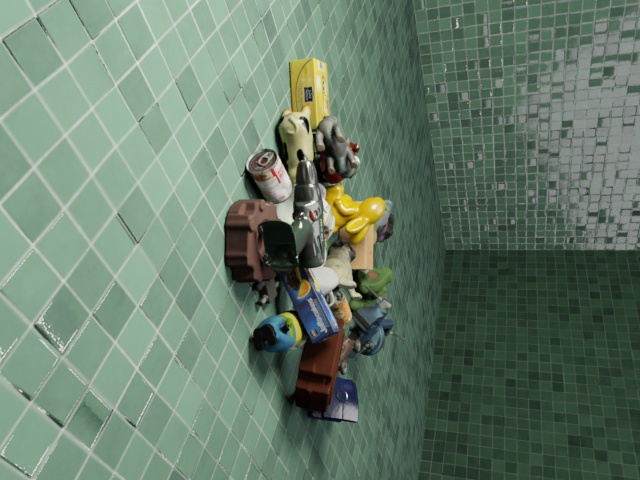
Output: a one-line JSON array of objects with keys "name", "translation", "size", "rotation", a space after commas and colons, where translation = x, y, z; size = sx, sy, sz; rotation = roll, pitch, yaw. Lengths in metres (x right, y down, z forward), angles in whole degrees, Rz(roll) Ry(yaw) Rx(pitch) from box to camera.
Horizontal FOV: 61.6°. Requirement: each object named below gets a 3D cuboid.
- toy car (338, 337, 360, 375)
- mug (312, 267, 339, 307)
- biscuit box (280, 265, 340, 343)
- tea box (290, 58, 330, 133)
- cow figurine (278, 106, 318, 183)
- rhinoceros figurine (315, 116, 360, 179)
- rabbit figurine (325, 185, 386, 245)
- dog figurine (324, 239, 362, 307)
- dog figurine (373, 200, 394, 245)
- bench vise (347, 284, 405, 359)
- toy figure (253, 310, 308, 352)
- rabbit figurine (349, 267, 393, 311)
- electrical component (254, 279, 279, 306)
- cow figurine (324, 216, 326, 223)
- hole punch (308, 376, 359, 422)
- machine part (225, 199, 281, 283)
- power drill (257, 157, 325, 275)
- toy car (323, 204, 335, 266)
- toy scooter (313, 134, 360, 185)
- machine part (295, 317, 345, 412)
[{"name": "toy car", "translation": [0.051, 0.311, 1.493], "size": [0.202, 0.089, 0.053], "rotation": [-36, 127, -64]}, {"name": "mug", "translation": [0.002, 0.112, 1.310], "size": [0.107, 0.081, 0.109], "rotation": [-15, 65, -50]}, {"name": "biscuit box", "translation": [-0.028, 0.127, 1.195], "size": [0.202, 0.063, 0.059], "rotation": [63, 11, 13]}, {"name": "tea box", "translation": [-0.024, -0.353, 1.331], "size": [0.098, 0.068, 0.169], "rotation": [-19, 109, -68]}, {"name": "cow figurine", "translation": [-0.048, -0.198, 1.243], "size": [0.127, 0.086, 0.194], "rotation": [-68, 153, -58]}, {"name": "rhinoceros figurine", "translation": [0.042, -0.214, 1.301], "size": [0.190, 0.073, 0.112], "rotation": [55, 16, -48]}, {"name": "rabbit figurine", "translation": [0.096, -0.077, 1.505], "size": [0.121, 0.173, 0.162], "rotation": [66, 27, -55]}, {"name": "dog figurine", "translation": [0.037, 0.065, 1.478], "size": [0.172, 0.121, 0.190], "rotation": [61, 21, -57]}, {"name": "dog figurine", "translation": [0.172, -0.032, 1.810], "size": [0.219, 0.109, 0.191], "rotation": [-59, 146, -47]}, {"name": "bench vise", "translation": [0.169, 0.268, 1.669], "size": [0.240, 0.129, 0.223], "rotation": [12, 106, -54]}, {"name": "toy figure", "translation": [-0.080, 0.195, 1.157], "size": [0.180, 0.082, 0.089], "rotation": [19, 74, -66]}, {"name": "rabbit figurine", "translation": [0.165, 0.180, 1.776], "size": [0.159, 0.121, 0.170], "rotation": [-63, 161, -45]}, {"name": "electrical component", "translation": [-0.113, 0.100, 1.151], "size": [0.094, 0.021, 0.063], "rotation": [-49, 134, -60]}, {"name": "cow figurine", "translation": [-0.038, -0.029, 1.299], "size": [0.167, 0.068, 0.098], "rotation": [-70, 145, -45]}, {"name": "hole punch", "translation": [0.041, 0.413, 1.392], "size": [0.092, 0.142, 0.115], "rotation": [159, -57, -65]}, {"name": "machine part", "translation": [-0.127, 0.002, 1.069], "size": [0.179, 0.056, 0.179], "rotation": [1, 90, -70]}, {"name": "power drill", "translation": [-0.050, -0.036, 1.087], "size": [0.207, 0.086, 0.231], "rotation": [-53, 139, -65]}, {"name": "toy car", "translation": [-0.003, -0.004, 1.400], "size": [0.073, 0.056, 0.202], "rotation": [66, 31, -48]}, {"name": "toy scooter", "translation": [0.050, -0.216, 1.432], "size": [0.183, 0.135, 0.075], "rotation": [63, 33, -53]}, {"name": "machine part", "translation": [0.003, 0.295, 1.292], "size": [0.201, 0.087, 0.201], "rotation": [91, 12, -54]}]
